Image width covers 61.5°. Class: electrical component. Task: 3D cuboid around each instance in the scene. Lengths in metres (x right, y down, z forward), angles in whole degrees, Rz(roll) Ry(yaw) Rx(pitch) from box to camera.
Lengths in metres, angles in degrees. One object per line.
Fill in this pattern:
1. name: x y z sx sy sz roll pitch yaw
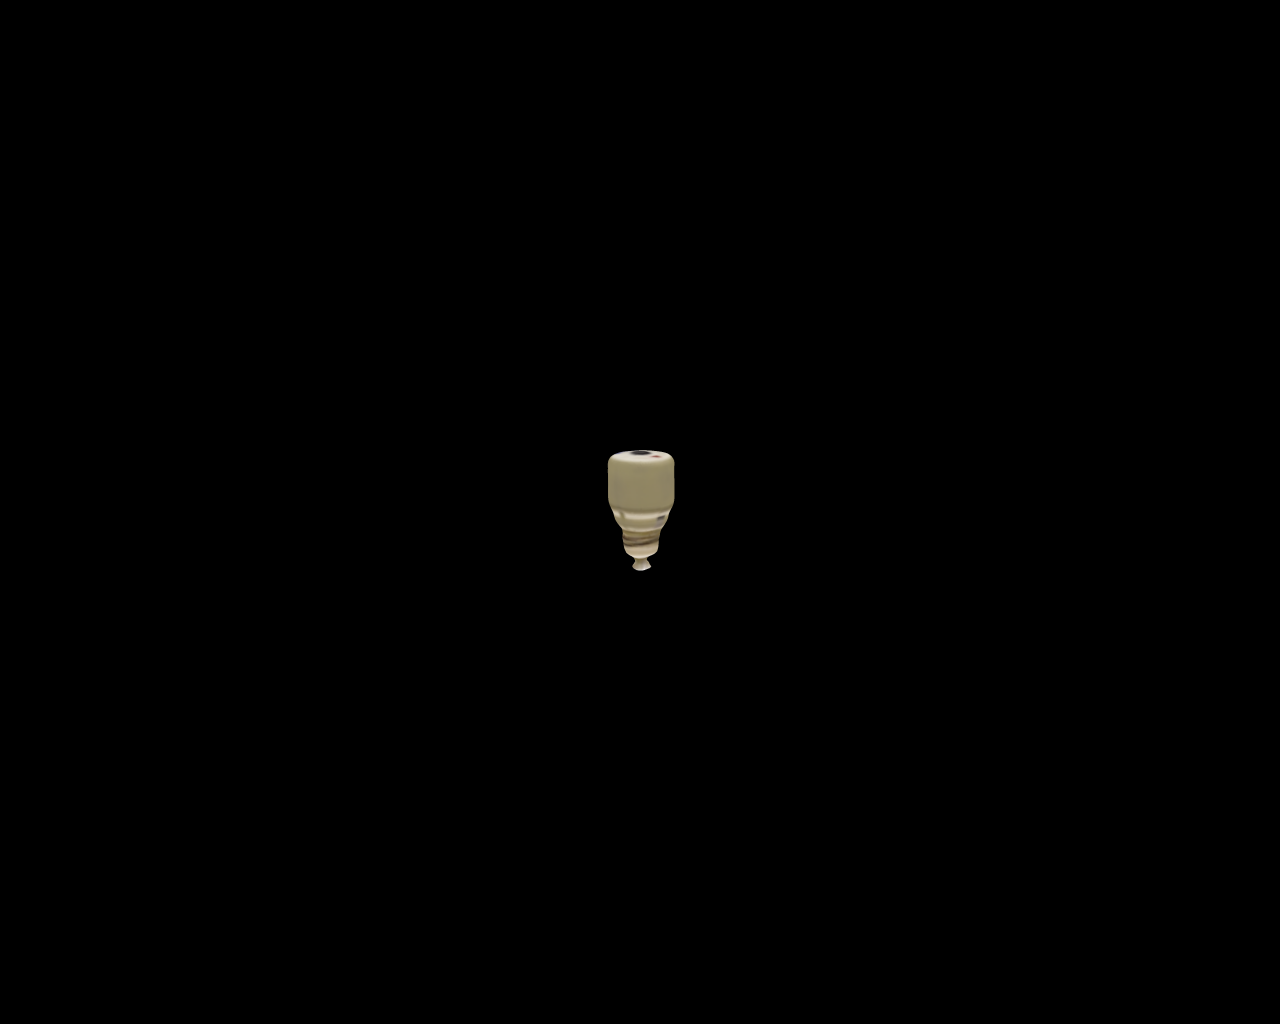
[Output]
1. electrical component: 0.001 -0.003 0.650 0.040 0.078 0.040 0 14 0
